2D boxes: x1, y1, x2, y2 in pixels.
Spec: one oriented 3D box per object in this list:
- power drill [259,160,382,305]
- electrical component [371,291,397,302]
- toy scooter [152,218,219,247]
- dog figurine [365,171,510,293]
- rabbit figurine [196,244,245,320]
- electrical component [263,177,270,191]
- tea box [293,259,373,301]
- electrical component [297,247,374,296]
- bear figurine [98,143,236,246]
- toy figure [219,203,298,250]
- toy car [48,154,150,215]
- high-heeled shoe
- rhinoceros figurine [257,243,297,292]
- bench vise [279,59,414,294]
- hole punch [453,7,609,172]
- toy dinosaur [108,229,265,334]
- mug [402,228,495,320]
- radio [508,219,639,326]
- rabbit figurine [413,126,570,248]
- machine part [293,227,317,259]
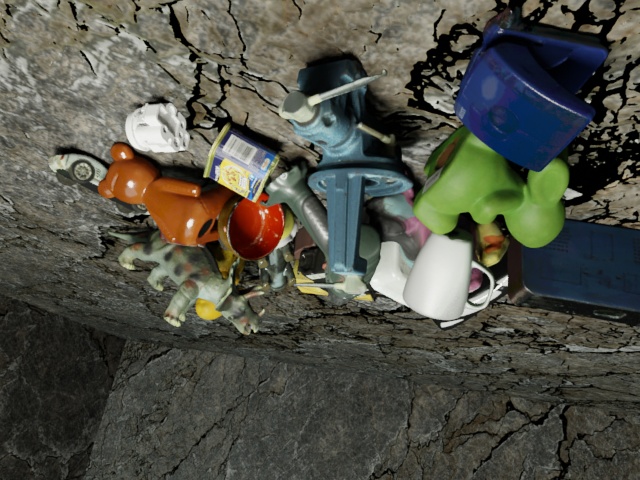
[{"bbox_3d":[-0.002,-0.002,0.803,0.086,0.207,0.232,-30,172,-19],"label":"power drill"},{"bbox_3d":[0.170,0.090,1.129,0.119,0.075,0.047,5,158,9],"label":"electrical component"},{"bbox_3d":[-0.265,-0.026,1.033,0.135,0.075,0.184,6,174,10],"label":"toy scooter"},{"bbox_3d":[0.162,-0.028,0.792,0.219,0.191,0.108,53,146,-9],"label":"dog figurine"},{"bbox_3d":[-0.241,0.104,1.240,0.122,0.173,0.162,1,153,16],"label":"rabbit figurine"},{"bbox_3d":[-0.116,-0.099,0.849,0.063,0.021,0.094,3,160,22],"label":"electrical component"},{"bbox_3d":[0.033,0.081,1.179,0.170,0.068,0.098,6,160,17],"label":"tea box"},{"bbox_3d":[0.043,0.058,0.979,0.115,0.058,0.134,-8,150,41],"label":"electrical component"},{"bbox_3d":[-0.253,-0.076,0.884,0.196,0.120,0.132,34,-153,11],"label":"bear figurine"},{"bbox_3d":[-0.121,-0.020,0.979,0.180,0.082,0.089,-4,157,41],"label":"toy figure"},{"bbox_3d":[-0.374,-0.097,0.944,0.074,0.056,0.201,0,157,45],"label":"toy car"},{"bbox_3d":[0.311,0.090,0.913,0.249,0.086,0.145,-3,119,5],"label":"high-heeled shoe"},{"bbox_3d":[-0.098,0.045,1.103,0.073,0.112,0.190,-17,148,-11],"label":"rhinoceros figurine"},{"bbox_3d":[0.031,-0.063,0.587,0.129,0.240,0.223,0,173,19],"label":"bench vise"},{"bbox_3d":[0.191,-0.133,0.508,0.116,0.092,0.142,14,163,2],"label":"hole punch"},{"bbox_3d":[-0.288,0.047,1.134,0.405,0.192,0.131,44,175,19],"label":"toy dinosaur"},{"bbox_3d":[0.167,0.041,0.684,0.110,0.107,0.081,19,-154,22],"label":"mug"},{"bbox_3d":[0.403,0.046,0.801,0.230,0.131,0.073,9,158,7],"label":"radio"},{"bbox_3d":[0.223,-0.065,0.634,0.170,0.121,0.159,30,134,-8],"label":"rabbit figurine"},{"bbox_3d":[0.035,0.023,1.046,0.179,0.056,0.179,10,158,4],"label":"machine part"}]
